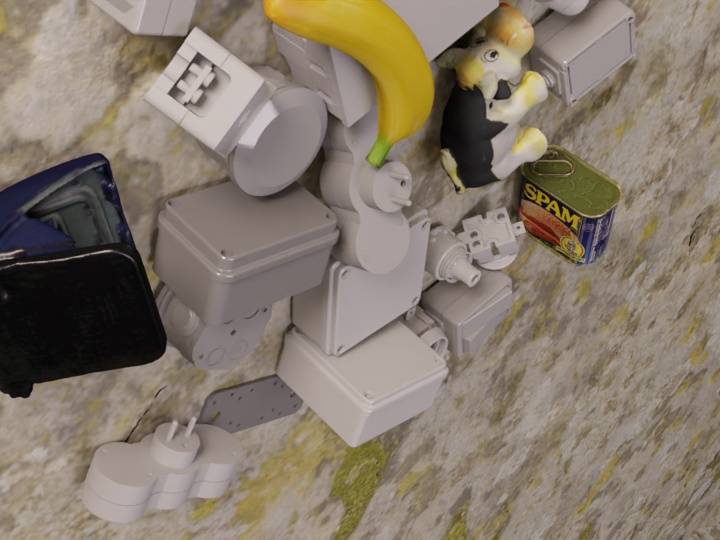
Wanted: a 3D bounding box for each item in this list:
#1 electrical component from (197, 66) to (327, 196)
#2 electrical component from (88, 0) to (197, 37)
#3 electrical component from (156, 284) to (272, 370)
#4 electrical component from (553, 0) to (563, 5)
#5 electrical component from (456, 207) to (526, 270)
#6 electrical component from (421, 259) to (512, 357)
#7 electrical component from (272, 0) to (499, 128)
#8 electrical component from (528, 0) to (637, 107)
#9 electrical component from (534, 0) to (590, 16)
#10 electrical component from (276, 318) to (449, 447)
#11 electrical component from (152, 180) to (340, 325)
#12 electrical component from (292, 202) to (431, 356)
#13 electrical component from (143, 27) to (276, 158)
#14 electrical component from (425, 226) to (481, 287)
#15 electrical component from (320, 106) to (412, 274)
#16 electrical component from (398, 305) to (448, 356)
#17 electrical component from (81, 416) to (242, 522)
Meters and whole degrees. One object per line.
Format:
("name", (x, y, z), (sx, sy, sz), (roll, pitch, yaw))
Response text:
("electrical component", (-0.065, -0.094, 0.717), (0.080, 0.051, 0.080), (-34, 146, -27))
("electrical component", (-0.097, -0.175, 0.589), (0.076, 0.047, 0.083), (-11, 131, -49))
("electrical component", (-0.109, 0.032, 0.795), (0.080, 0.051, 0.080), (-34, 146, -27))
("electrical component", (0.143, -0.285, 0.784), (0.089, 0.062, 0.150), (5, 119, -56))
("electrical component", (0.130, -0.029, 1.055), (0.066, 0.048, 0.055), (-17, 157, 9))
("electrical component", (0.106, 0.041, 1.088), (0.096, 0.061, 0.061), (-38, 148, -22))
("electrical component", (0.018, -0.183, 0.724), (0.150, 0.062, 0.089), (-41, 149, -18))
("electrical component", (0.188, -0.196, 0.949), (0.096, 0.061, 0.061), (-38, 149, -7))
("electrical component", (0.170, -0.256, 0.859), (0.059, 0.054, 0.095), (1, 122, -54))
("electrical component", (0.002, 0.087, 0.949), (0.109, 0.109, 0.056), (-21, 141, -42))
("electrical component", (-0.079, -0.019, 0.753), (0.113, 0.078, 0.057), (-22, 142, -41))
("electrical component", (0.000, 0.000, 0.903), (0.109, 0.056, 0.108), (-31, 144, -31))
("electrical component", (-0.087, -0.103, 0.628), (0.050, 0.056, 0.089), (-53, -169, 3))
("electrical component", (0.085, -0.008, 1.004), (0.048, 0.062, 0.048), (-34, 146, -27))
("electrical component", (0.012, -0.063, 0.785), (0.052, 0.074, 0.138), (-19, 113, -34))
("electrical component", (0.052, 0.066, 1.047), (0.048, 0.055, 0.066), (-29, 143, -34))
("electrical component", (-0.151, 0.147, 0.858), (0.138, 0.052, 0.073), (-5, 126, -49))
